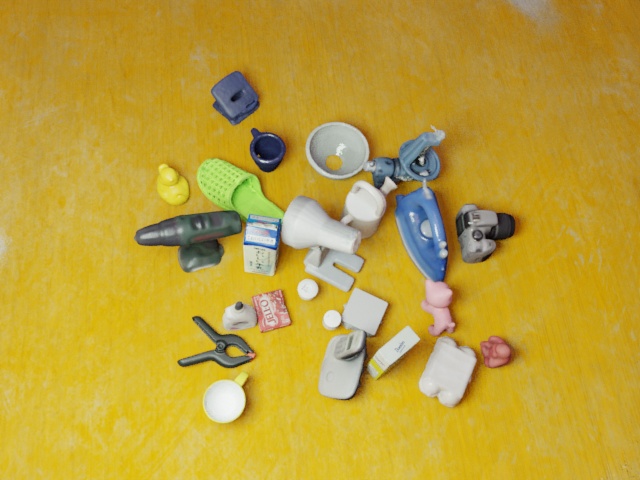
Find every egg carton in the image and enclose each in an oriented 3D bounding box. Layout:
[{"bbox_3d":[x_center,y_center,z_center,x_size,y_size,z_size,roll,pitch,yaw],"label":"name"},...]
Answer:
[{"bbox_3d":[0.297,0.305,1.327,0.107,0.069,0.150,26,68,5],"label":"egg carton"}]

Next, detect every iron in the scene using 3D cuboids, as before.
[{"bbox_3d":[0.275,-0.021,1.414,0.119,0.141,0.258,-12,70,-11],"label":"iron"}]

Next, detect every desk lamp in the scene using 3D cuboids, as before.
[{"bbox_3d":[0.012,0.005,1.336,0.203,0.213,0.118,27,68,5],"label":"desk lamp"}]

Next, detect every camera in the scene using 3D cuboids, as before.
[{"bbox_3d":[0.427,-0.023,1.454,0.137,0.101,0.143,-1,69,-7],"label":"camera"}]

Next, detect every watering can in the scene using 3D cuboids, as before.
[{"bbox_3d":[0.114,-0.090,1.395,0.101,0.194,0.173,26,68,5],"label":"watering can"}]

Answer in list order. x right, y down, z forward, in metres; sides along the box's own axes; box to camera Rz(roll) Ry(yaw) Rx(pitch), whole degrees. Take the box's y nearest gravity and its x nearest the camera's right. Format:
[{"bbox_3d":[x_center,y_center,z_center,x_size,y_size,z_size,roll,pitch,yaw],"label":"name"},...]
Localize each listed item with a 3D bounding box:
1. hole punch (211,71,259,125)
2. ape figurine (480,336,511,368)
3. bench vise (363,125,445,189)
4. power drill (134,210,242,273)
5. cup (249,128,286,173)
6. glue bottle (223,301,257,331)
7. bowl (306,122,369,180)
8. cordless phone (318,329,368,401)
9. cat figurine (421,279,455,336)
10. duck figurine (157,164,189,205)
[{"bbox_3d":[-0.224,-0.380,1.528,0.101,0.091,0.109,43,70,11],"label":"hole punch"},{"bbox_3d":[0.419,0.264,1.344,0.076,0.092,0.078,32,69,7],"label":"ape figurine"},{"bbox_3d":[0.223,-0.196,1.435,0.208,0.220,0.121,-24,73,-14],"label":"bench vise"},{"bbox_3d":[-0.290,0.002,1.306,0.230,0.208,0.075,-17,71,-12],"label":"power drill"},{"bbox_3d":[-0.143,-0.225,1.474,0.092,0.095,0.117,-33,75,-17],"label":"cup"},{"bbox_3d":[-0.179,0.164,1.273,0.078,0.173,0.037,-11,70,-10],"label":"glue bottle"},{"bbox_3d":[0.042,-0.222,1.504,0.167,0.075,0.167,2,68,-5],"label":"bowl"},{"bbox_3d":[0.058,0.270,1.251,0.094,0.185,0.147,13,68,-1],"label":"cordless phone"},{"bbox_3d":[0.288,0.155,1.359,0.067,0.118,0.127,-14,71,-11],"label":"cat figurine"},{"bbox_3d":[-0.369,-0.142,1.421,0.077,0.086,0.104,-29,74,-16],"label":"duck figurine"}]
